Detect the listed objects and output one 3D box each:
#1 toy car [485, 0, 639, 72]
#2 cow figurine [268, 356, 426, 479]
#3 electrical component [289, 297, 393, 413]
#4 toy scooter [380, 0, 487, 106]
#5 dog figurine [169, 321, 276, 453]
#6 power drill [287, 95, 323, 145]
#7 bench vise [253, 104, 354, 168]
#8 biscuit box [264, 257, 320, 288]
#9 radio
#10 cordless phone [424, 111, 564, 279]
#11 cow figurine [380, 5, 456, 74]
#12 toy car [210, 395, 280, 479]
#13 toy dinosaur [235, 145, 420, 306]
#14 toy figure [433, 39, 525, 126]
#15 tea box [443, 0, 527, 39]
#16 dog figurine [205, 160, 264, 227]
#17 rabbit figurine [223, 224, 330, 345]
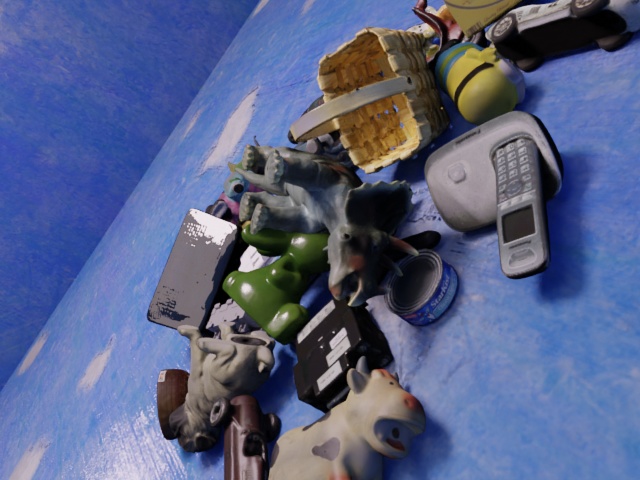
[{"bbox_3d":[0.291,-0.257,0.647,0.202,0.073,0.056,8,70,60],"label":"toy car"},{"bbox_3d":[0.027,0.205,0.549,0.195,0.085,0.127,-37,39,32],"label":"cow figurine"},{"bbox_3d":[0.023,0.141,0.650,0.115,0.058,0.134,-47,28,19],"label":"electrical component"},{"bbox_3d":[0.162,-0.305,0.858,0.184,0.075,0.135,-37,74,25],"label":"toy scooter"},{"bbox_3d":[-0.136,0.226,0.772,0.172,0.121,0.190,8,93,54],"label":"dog figurine"},{"bbox_3d":[0.039,-0.300,1.067,0.232,0.086,0.207,-20,31,49],"label":"power drill"},{"bbox_3d":[-0.013,-0.157,0.929,0.224,0.128,0.240,-21,10,14],"label":"bench vise"},{"bbox_3d":[-0.002,-0.003,0.843,0.202,0.062,0.059,-49,28,13],"label":"biscuit box"},{"bbox_3d":[-0.225,0.066,1.022,0.131,0.073,0.229,16,81,22],"label":"radio"},{"bbox_3d":[0.181,-0.030,0.565,0.147,0.088,0.184,-25,44,44],"label":"cordless phone"},{"bbox_3d":[0.177,-0.349,0.945,0.167,0.068,0.098,-37,26,29],"label":"cow figurine"},{"bbox_3d":[-0.085,0.269,0.644,0.053,0.089,0.202,-50,26,19],"label":"toy car"},{"bbox_3d":[-0.004,-0.061,0.723,0.405,0.192,0.131,-125,48,-65],"label":"toy dinosaur"},{"bbox_3d":[0.208,-0.214,0.728,0.089,0.082,0.180,-57,30,20],"label":"toy figure"},{"bbox_3d":[0.249,-0.348,0.750,0.098,0.068,0.169,-31,7,37],"label":"tea box"},{"bbox_3d":[-0.181,-0.098,1.195,0.191,0.108,0.219,-50,23,15],"label":"dog figurine"},{"bbox_3d":[-0.043,0.044,0.772,0.170,0.159,0.121,-46,-19,-9],"label":"rabbit figurine"}]
